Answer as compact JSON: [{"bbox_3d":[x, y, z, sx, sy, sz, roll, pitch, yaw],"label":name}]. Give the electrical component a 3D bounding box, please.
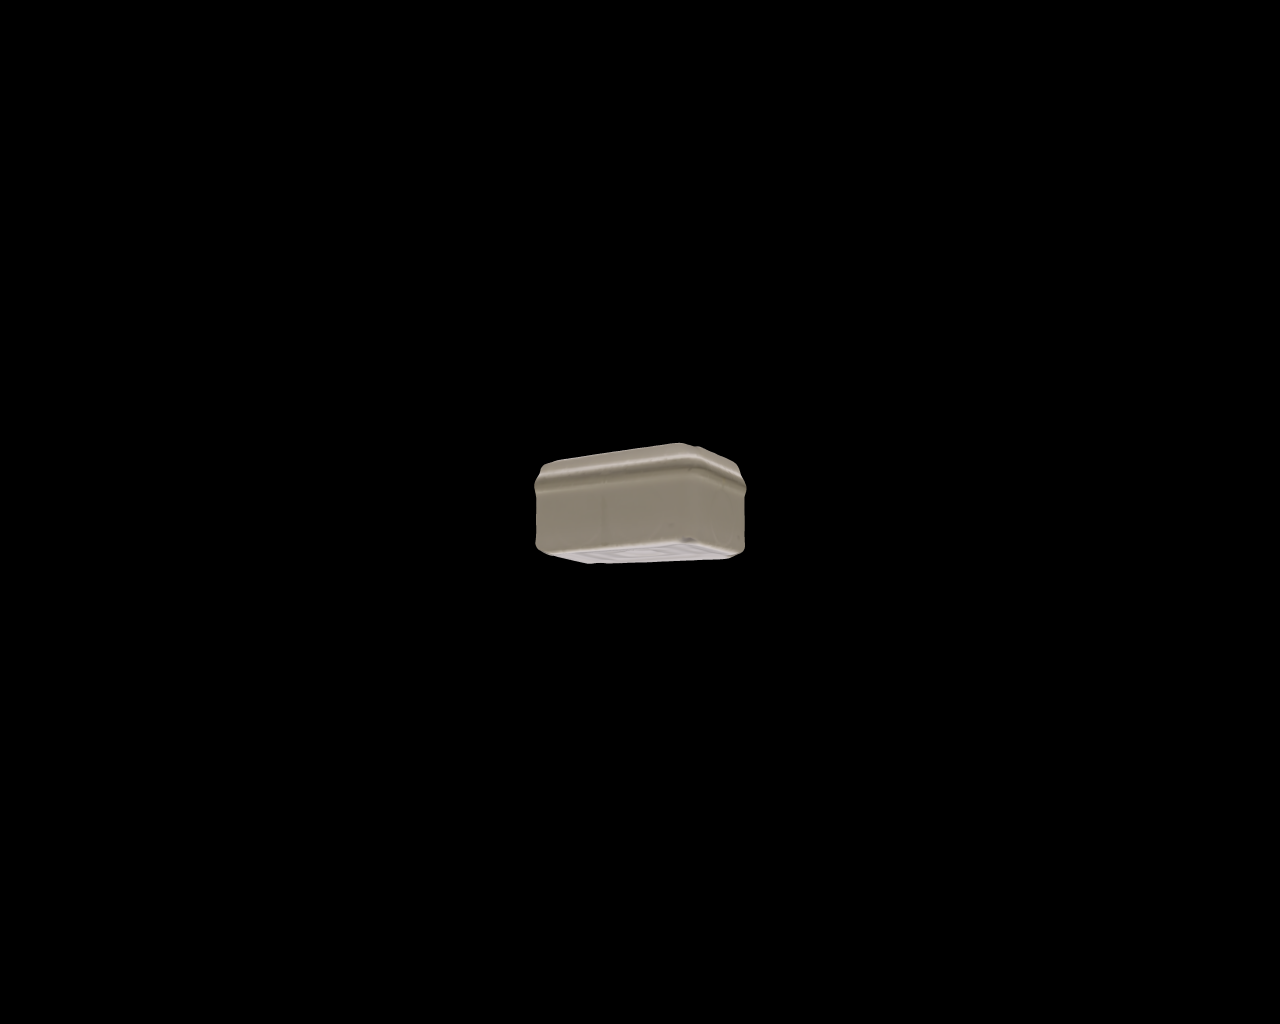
[{"bbox_3d":[0.001,-0.003,0.650,0.113,0.057,0.078,-5,-11,28],"label":"electrical component"}]
